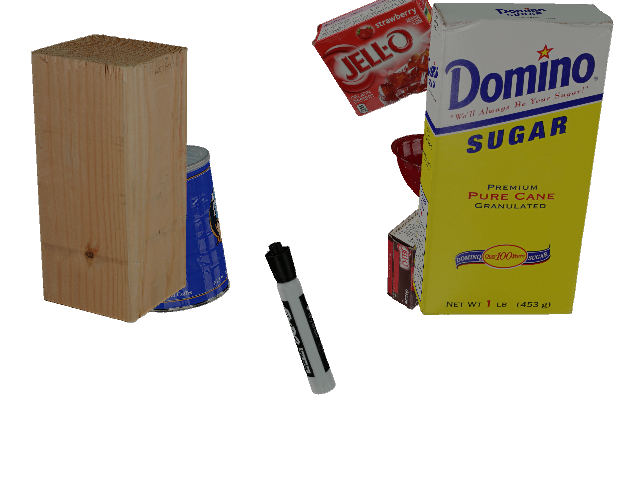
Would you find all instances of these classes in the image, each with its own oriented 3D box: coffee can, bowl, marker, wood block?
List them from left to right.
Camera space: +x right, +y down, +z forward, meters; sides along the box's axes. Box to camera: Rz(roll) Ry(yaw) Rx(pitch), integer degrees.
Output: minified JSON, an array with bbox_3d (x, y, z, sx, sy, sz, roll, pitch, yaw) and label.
[{"bbox_3d":[-0.167,-0.052,0.858,0.091,0.206,0.090,12,24,21],"label":"wood block"},{"bbox_3d":[-0.150,-0.013,1.055,0.103,0.140,0.103,-7,19,2],"label":"coffee can"},{"bbox_3d":[-0.015,0.057,0.788,0.020,0.121,0.020,-16,18,5],"label":"marker"},{"bbox_3d":[0.161,-0.079,1.280,0.162,0.055,0.162,6,22,-3],"label":"bowl"}]

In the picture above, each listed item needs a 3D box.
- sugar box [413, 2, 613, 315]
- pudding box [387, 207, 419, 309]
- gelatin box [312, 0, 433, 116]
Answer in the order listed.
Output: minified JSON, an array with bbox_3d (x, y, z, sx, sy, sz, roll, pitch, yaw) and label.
[{"bbox_3d":[0.105,-0.043,0.606,0.093,0.176,0.048,-1,27,-3],"label":"sugar box"},{"bbox_3d":[0.115,0.003,1.082,0.039,0.090,0.113,31,55,28],"label":"pudding box"},{"bbox_3d":[0.050,-0.141,0.799,0.089,0.073,0.030,-18,36,27],"label":"gelatin box"}]
